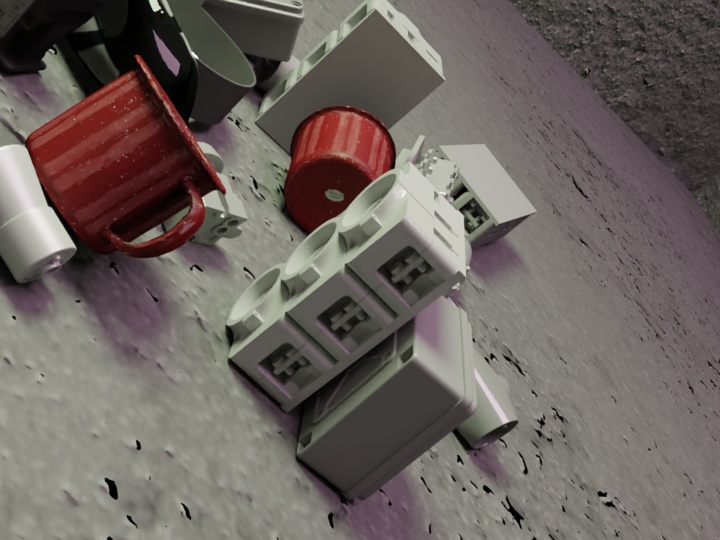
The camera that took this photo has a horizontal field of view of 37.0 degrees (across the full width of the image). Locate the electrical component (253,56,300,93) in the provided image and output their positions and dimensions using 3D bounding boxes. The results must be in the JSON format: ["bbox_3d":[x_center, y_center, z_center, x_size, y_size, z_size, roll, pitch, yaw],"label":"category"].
[{"bbox_3d":[-0.060,-0.175,1.034,0.081,0.043,0.043,34,27,-38],"label":"electrical component"}]

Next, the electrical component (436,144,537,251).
[{"bbox_3d":[0.128,-0.083,1.234,0.105,0.060,0.186,53,21,8],"label":"electrical component"}]

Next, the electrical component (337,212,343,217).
[{"bbox_3d":[0.000,0.000,0.850,0.061,0.061,0.096,57,14,18],"label":"electrical component"}]

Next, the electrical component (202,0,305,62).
[{"bbox_3d":[-0.112,-0.246,0.978,0.109,0.056,0.108,9,37,-17],"label":"electrical component"}]

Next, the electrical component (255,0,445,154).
[{"bbox_3d":[-0.009,-0.163,0.970,0.089,0.150,0.061,42,23,-21],"label":"electrical component"}]

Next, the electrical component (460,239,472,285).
[{"bbox_3d":[0.088,-0.014,1.065,0.043,0.043,0.081,47,21,-8],"label":"electrical component"}]

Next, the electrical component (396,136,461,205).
[{"bbox_3d":[0.061,-0.079,1.062,0.063,0.078,0.121,12,22,6],"label":"electrical component"}]

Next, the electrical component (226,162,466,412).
[{"bbox_3d":[-0.010,0.007,0.686,0.062,0.150,0.089,45,22,-17],"label":"electrical component"}]

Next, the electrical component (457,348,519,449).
[{"bbox_3d":[0.100,0.103,0.890,0.079,0.044,0.077,11,44,-58],"label":"electrical component"}]

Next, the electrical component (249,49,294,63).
[{"bbox_3d":[-0.093,-0.233,1.068,0.048,0.048,0.062,37,17,-31],"label":"electrical component"}]

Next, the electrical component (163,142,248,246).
[{"bbox_3d":[-0.111,-0.053,0.730,0.066,0.048,0.055,16,47,-55],"label":"electrical component"}]

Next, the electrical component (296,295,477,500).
[{"bbox_3d":[0.017,0.073,0.690,0.056,0.109,0.108,41,23,-17],"label":"electrical component"}]

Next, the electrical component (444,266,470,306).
[{"bbox_3d":[0.059,0.013,0.917,0.083,0.076,0.047,52,21,5],"label":"electrical component"}]

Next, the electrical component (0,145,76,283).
[{"bbox_3d":[-0.178,-0.027,0.561,0.065,0.044,0.044,57,22,5],"label":"electrical component"}]
